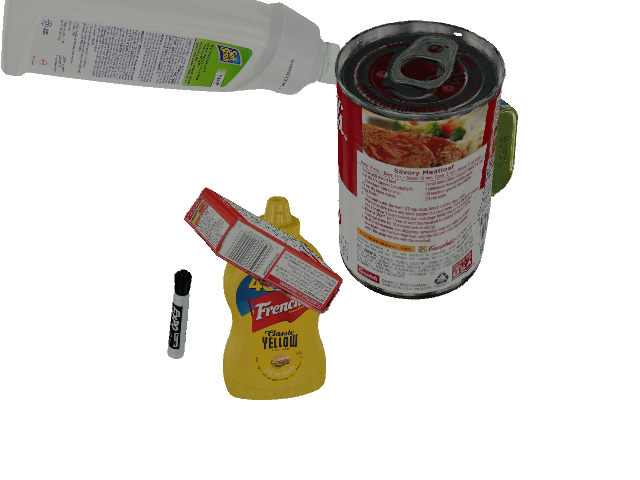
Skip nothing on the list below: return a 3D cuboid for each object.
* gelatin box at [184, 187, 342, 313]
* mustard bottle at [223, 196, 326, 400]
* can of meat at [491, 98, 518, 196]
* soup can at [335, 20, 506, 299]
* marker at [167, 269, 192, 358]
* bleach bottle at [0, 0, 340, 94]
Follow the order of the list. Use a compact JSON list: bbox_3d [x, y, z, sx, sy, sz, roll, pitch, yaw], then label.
[{"bbox_3d":[-0.037,0.006,0.689,0.089,0.030,0.073,31,4,-29],"label":"gelatin box"},{"bbox_3d":[-0.041,0.051,0.982,0.096,0.192,0.058,-3,23,-12],"label":"mustard bottle"},{"bbox_3d":[0.128,-0.095,0.949,0.057,0.102,0.084,-26,47,-19],"label":"can of meat"},{"bbox_3d":[0.041,-0.033,0.458,0.068,0.102,0.068,-1,43,1],"label":"soup can"},{"bbox_3d":[-0.155,0.081,1.174,0.020,0.121,0.020,7,37,-6],"label":"marker"},{"bbox_3d":[-0.104,-0.148,0.795,0.250,0.068,0.103,9,-27,-14],"label":"bleach bottle"}]
